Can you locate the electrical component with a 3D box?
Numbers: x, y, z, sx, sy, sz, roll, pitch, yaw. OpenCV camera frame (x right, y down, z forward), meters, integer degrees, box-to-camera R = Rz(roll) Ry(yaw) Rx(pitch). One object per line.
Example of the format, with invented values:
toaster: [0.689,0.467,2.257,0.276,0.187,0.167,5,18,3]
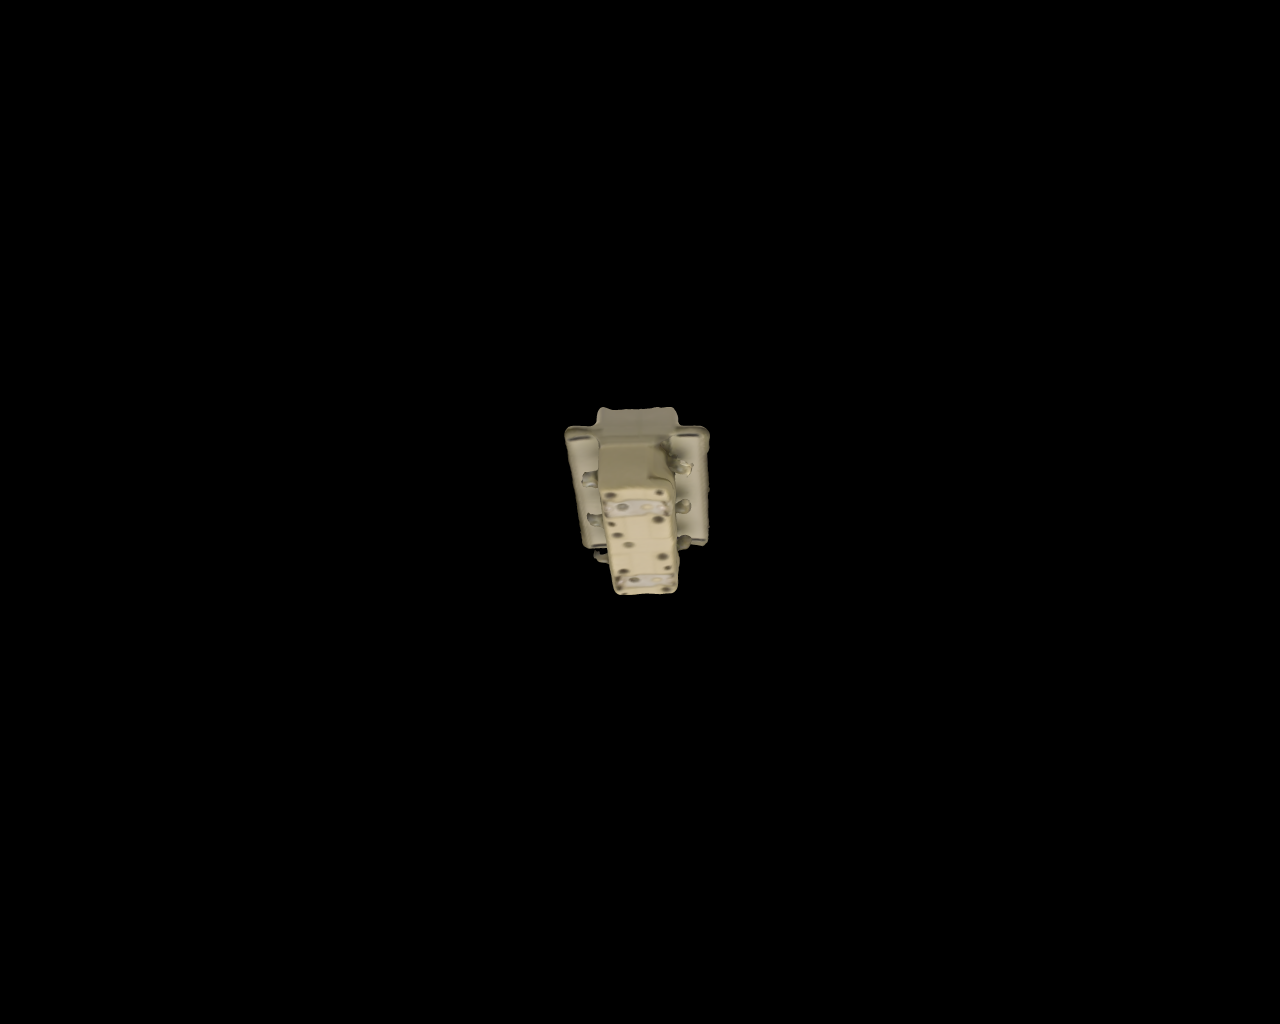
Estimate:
electrical component: [0.001,-0.003,0.650,0.079,0.063,0.121,-1,-34,2]
